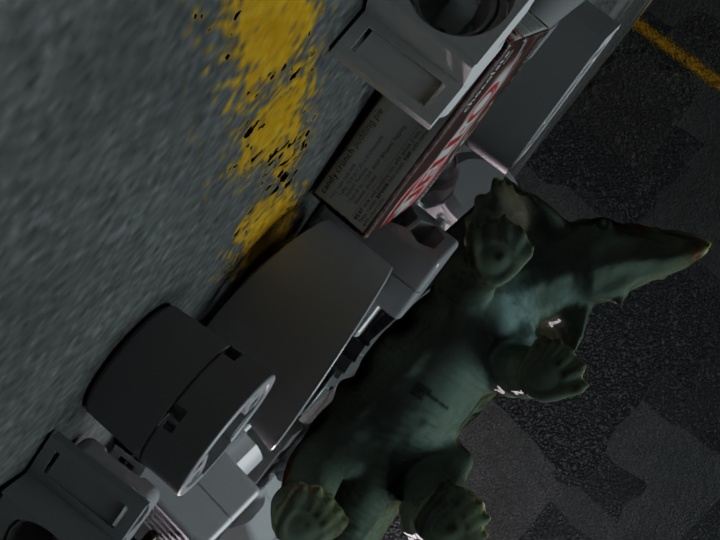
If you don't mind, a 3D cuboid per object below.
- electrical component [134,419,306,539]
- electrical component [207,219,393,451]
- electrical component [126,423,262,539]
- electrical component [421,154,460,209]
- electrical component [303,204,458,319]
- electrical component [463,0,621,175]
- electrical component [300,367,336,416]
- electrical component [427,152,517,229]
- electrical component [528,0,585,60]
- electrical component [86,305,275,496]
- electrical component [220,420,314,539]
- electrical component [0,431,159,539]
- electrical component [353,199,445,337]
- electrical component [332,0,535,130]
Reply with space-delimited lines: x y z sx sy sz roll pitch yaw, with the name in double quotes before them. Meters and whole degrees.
"electrical component" -0.090 0.117 0.615 0.113 0.057 0.078 -52 175 1
"electrical component" -0.026 0.027 0.498 0.099 0.064 0.099 -44 173 -7
"electrical component" -0.073 0.092 0.522 0.076 0.047 0.083 -44 -176 -24
"electrical component" 0.051 -0.068 0.726 0.035 0.035 0.061 -50 172 -25
"electrical component" 0.000 0.000 0.561 0.076 0.066 0.047 -55 174 22
"electrical component" 0.111 -0.129 0.709 0.113 0.057 0.078 -55 174 30
"electrical component" -0.047 0.071 0.742 0.040 0.046 0.040 -52 175 -7
"electrical component" 0.097 -0.059 0.947 0.080 0.080 0.051 -49 179 -34
"electrical component" 0.090 -0.139 0.558 0.044 0.044 0.065 -49 178 -36
"electrical component" -0.066 0.046 0.394 0.055 0.047 0.055 -52 175 -7
"electrical component" -0.083 0.182 0.835 0.105 0.060 0.186 -20 -172 22
"electrical component" -0.110 0.097 0.397 0.081 0.042 0.064 -53 178 18
"electrical component" 0.008 -0.007 0.680 0.099 0.048 0.100 -52 175 0
"electrical component" 0.030 -0.087 0.374 0.081 0.042 0.064 -51 176 -12
